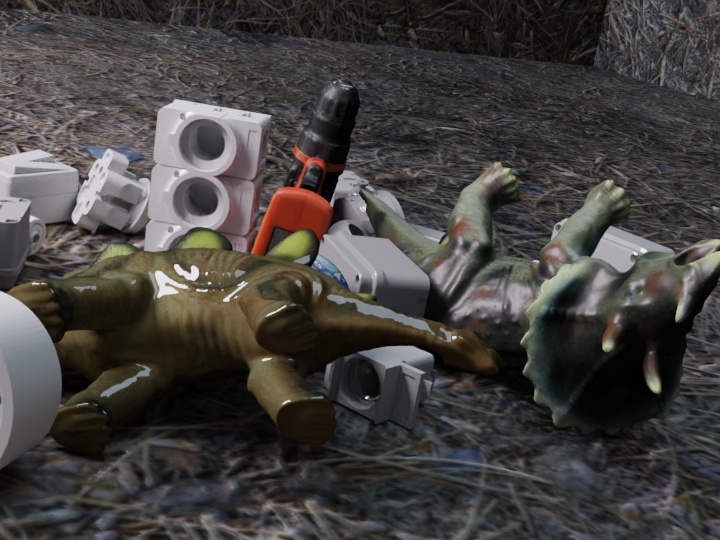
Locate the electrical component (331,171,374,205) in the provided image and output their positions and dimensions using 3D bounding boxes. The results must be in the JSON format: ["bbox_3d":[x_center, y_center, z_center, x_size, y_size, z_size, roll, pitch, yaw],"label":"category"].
[{"bbox_3d":[-0.027,-0.080,1.211,0.056,0.050,0.089,2,19,-21],"label":"electrical component"}]

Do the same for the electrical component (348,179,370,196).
[{"bbox_3d":[-0.002,-0.058,1.121,0.040,0.078,0.040,7,32,-4],"label":"electrical component"}]

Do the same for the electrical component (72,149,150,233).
[{"bbox_3d":[-0.236,-0.070,1.046,0.057,0.078,0.058,25,11,-33],"label":"electrical component"}]

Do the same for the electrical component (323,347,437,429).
[{"bbox_3d":[0.017,0.076,0.765,0.081,0.042,0.064,23,18,35],"label":"electrical component"}]

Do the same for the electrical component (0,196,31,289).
[{"bbox_3d":[-0.332,-0.027,0.882,0.113,0.057,0.078,6,18,-10],"label":"electrical component"}]

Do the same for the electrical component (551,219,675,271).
[{"bbox_3d":[0.240,0.001,1.051,0.057,0.078,0.113,-2,21,-40],"label":"electrical component"}]

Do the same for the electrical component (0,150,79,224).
[{"bbox_3d":[-0.328,-0.078,1.038,0.062,0.061,0.096,22,22,35],"label":"electrical component"}]

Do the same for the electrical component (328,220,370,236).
[{"bbox_3d":[0.000,0.000,0.970,0.079,0.044,0.077,45,17,-14],"label":"electrical component"}]

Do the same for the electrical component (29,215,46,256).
[{"bbox_3d":[-0.314,-0.038,0.956,0.065,0.044,0.044,21,20,19],"label":"electrical component"}]

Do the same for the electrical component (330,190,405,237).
[{"bbox_3d":[0.007,-0.036,1.047,0.051,0.080,0.080,-8,24,-30],"label":"electrical component"}]

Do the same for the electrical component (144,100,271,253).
[{"bbox_3d":[-0.136,-0.066,0.948,0.089,0.150,0.061,10,17,2],"label":"electrical component"}]

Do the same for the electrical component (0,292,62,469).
[{"bbox_3d":[-0.216,0.061,0.592,0.108,0.108,0.060,15,12,17],"label":"electrical component"}]

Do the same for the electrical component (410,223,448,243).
[{"bbox_3d":[0.046,-0.027,1.095,0.081,0.043,0.043,17,19,22],"label":"electrical component"}]

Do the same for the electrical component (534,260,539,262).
[{"bbox_3d":[0.142,0.020,0.991,0.076,0.047,0.083,17,19,24],"label":"electrical component"}]

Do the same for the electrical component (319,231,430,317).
[{"bbox_3d":[0.004,0.021,0.867,0.057,0.078,0.113,5,18,-21],"label":"electrical component"}]
